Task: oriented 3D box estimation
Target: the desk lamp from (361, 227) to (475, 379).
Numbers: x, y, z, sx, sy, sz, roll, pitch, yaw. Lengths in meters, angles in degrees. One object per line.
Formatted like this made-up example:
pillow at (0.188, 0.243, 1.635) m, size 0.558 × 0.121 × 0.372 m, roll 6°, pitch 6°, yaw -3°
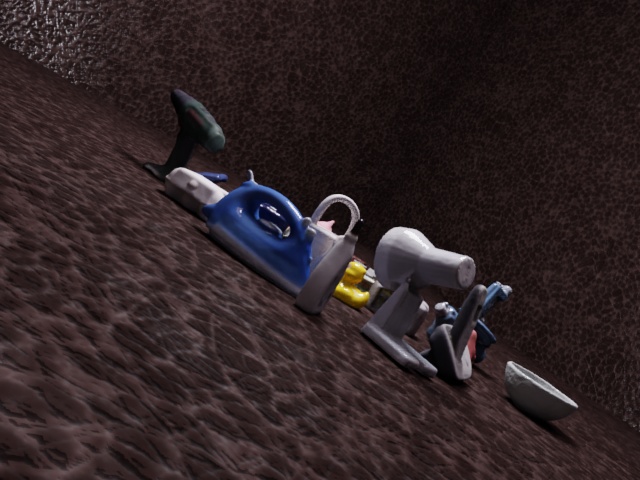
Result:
desk lamp at (0.168, 0.098, 1.020) m, size 0.118 × 0.213 × 0.202 m, roll 28°, pitch 6°, yaw -42°

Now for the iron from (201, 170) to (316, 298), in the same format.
iron at (-0.086, -0.017, 1.032) m, size 0.257 × 0.141 × 0.119 m, roll 34°, pitch 5°, yaw 27°

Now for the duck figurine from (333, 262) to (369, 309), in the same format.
duck figurine at (0.068, 0.092, 1.241) m, size 0.104 × 0.086 × 0.078 m, roll 33°, pitch 4°, yaw 17°

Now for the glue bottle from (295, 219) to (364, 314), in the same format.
glue bottle at (0.024, 0.041, 0.936) m, size 0.037 × 0.173 × 0.078 m, roll 33°, pitch 4°, yaw 17°

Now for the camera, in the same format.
camera at (0.194, 0.149, 1.370) m, size 0.143 × 0.101 × 0.137 m, roll 33°, pitch 4°, yaw 18°

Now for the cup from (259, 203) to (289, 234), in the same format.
cup at (-0.126, -0.027, 1.175) m, size 0.091 × 0.095 × 0.118 m, roll 35°, pitch 5°, yaw 37°

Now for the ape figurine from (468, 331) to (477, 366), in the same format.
ape figurine at (0.316, 0.238, 1.266) m, size 0.077 × 0.092 × 0.076 m, roll 32°, pitch 4°, yaw 7°

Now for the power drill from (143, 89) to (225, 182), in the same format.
power drill at (-0.337, -0.243, 1.395) m, size 0.228 × 0.208 × 0.076 m, roll 34°, pitch 5°, yaw 32°

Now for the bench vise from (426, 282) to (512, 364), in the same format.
bench vise at (0.383, 0.191, 1.419) m, size 0.208 × 0.219 × 0.121 m, roll 27°, pitch 6°, yaw -47°

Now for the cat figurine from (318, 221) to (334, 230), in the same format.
cat figurine at (0.004, -0.013, 1.772) m, size 0.067 × 0.117 × 0.127 m, roll 31°, pitch 4°, yaw -13°

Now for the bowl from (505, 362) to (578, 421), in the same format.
bowl at (0.470, 0.344, 1.257) m, size 0.167 × 0.074 × 0.167 m, roll 31°, pitch 4°, yaw -2°

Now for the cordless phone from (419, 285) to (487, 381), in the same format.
cordless phone at (0.282, 0.177, 1.105) m, size 0.094 × 0.185 × 0.148 m, roll 34°, pitch 5°, yaw 26°

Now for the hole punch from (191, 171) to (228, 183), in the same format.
hole punch at (-0.282, -0.136, 1.352) m, size 0.101 × 0.091 × 0.108 m, roll 31°, pitch 4°, yaw -2°

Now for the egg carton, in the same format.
egg carton at (-0.254, -0.095, 1.214) m, size 0.150 × 0.069 × 0.107 m, roll 33°, pitch 4°, yaw 17°

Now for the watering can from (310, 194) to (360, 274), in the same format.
watering can at (0.012, 0.005, 1.112) m, size 0.101 × 0.194 × 0.172 m, roll 27°, pitch 6°, yaw -43°
